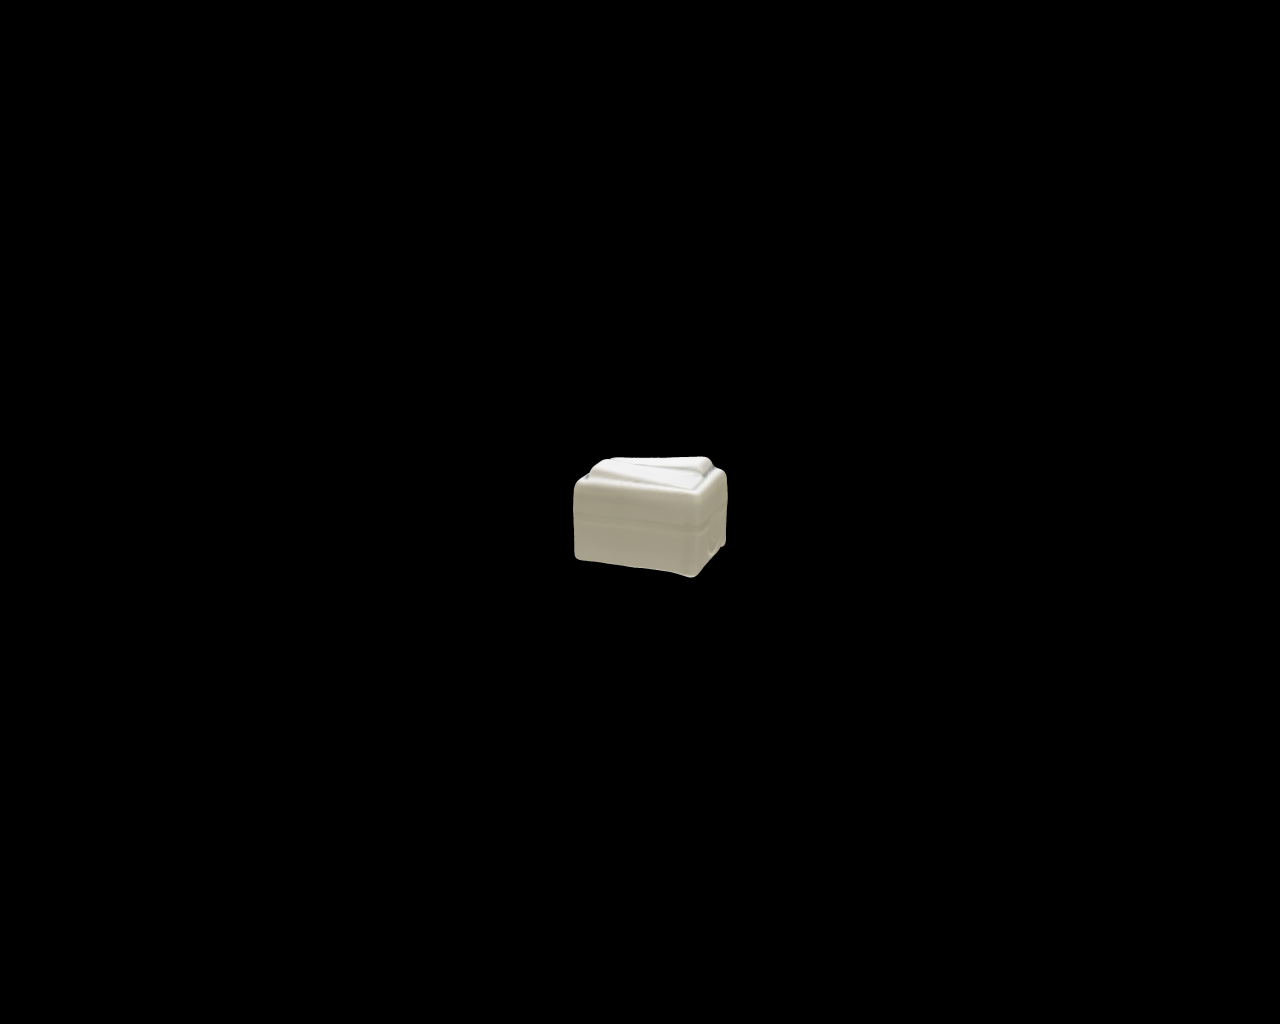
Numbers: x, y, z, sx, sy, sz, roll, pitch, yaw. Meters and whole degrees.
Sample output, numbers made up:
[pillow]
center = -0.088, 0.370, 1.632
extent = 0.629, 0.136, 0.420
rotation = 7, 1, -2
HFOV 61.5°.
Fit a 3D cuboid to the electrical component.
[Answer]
[electrical component]
center = 0.001, -0.003, 0.650
extent = 0.096, 0.061, 0.062
rotation = 7, 20, 20
